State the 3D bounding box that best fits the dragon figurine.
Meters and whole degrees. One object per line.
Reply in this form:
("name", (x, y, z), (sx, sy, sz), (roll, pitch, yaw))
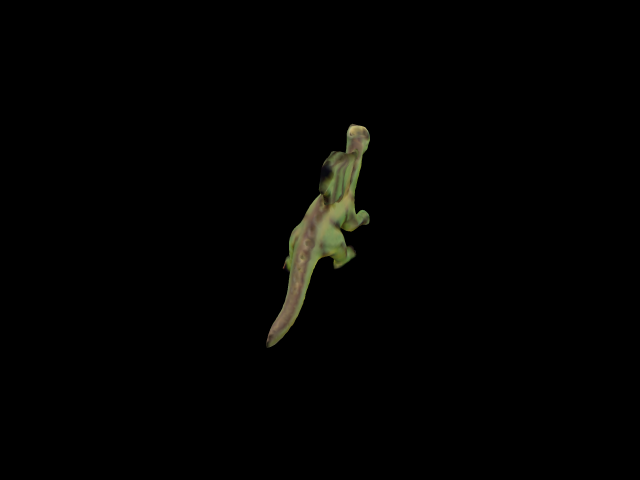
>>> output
("dragon figurine", (0.003, -0.043, 0.850), (0.122, 0.420, 0.237), (16, -38, 13))
